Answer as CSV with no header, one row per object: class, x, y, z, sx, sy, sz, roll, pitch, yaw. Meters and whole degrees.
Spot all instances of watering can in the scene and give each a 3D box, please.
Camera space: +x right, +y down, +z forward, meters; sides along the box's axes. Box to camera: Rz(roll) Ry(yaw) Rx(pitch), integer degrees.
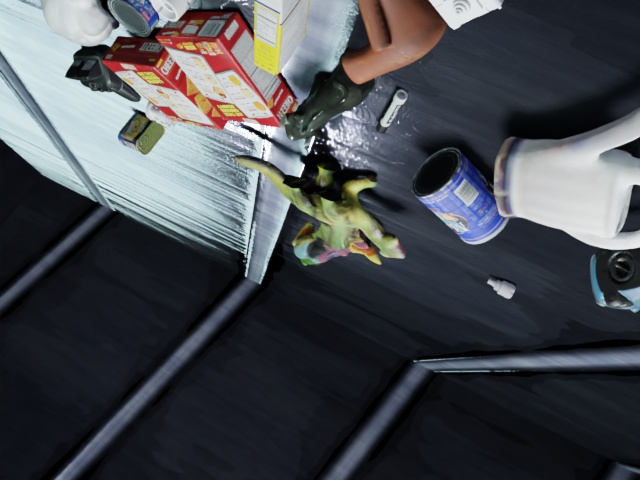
watering can,0.335,-0.089,0.667,0.225,0.105,0.341,17,-21,34

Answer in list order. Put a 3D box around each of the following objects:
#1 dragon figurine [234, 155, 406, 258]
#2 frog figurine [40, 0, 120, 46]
dragon figurine,0.003,-0.057,1.141,0.412,0.237,0.124,20,52,23
frog figurine,-0.436,-0.424,0.917,0.123,0.136,0.159,-39,10,-11
